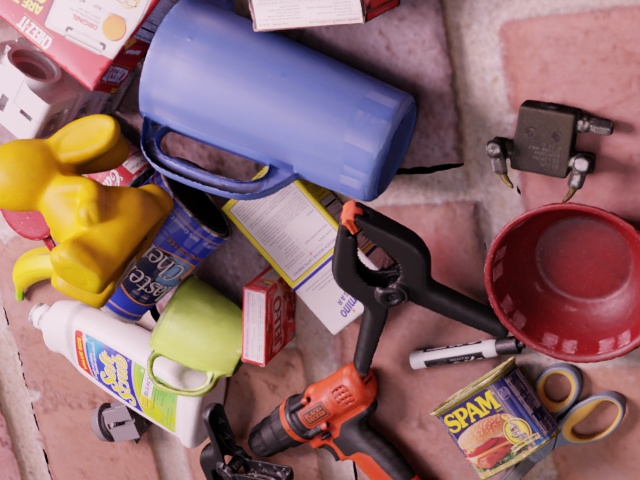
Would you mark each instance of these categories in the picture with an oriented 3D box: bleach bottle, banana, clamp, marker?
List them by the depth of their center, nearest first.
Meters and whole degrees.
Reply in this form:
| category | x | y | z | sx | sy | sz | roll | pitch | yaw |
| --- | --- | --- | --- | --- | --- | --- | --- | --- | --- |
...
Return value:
| category | x | y | z | sx | sy | sz | roll | pitch | yaw |
| --- | --- | --- | --- | --- | --- | --- | --- | --- | --- |
| clamp | 0.064 | 0.050 | 1.021 | 0.165 | 0.036 | 0.209 | -25 | 124 | 23 |
| marker | 0.147 | 0.112 | 1.067 | 0.121 | 0.020 | 0.020 | -13 | 104 | 29 |
| clamp | -0.087 | 0.254 | 1.184 | 0.120 | 0.039 | 0.172 | 41 | 150 | 17 |
| bleach bottle | -0.230 | 0.141 | 1.234 | 0.251 | 0.068 | 0.103 | 23 | 124 | 19 |
| banana | -0.289 | 0.036 | 1.237 | 0.198 | 0.037 | 0.069 | -2 | 136 | 29 |

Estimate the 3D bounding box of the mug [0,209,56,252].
| category | x | y | z | sx | sy | sz | roll | pitch | yaw |
| --- | --- | --- | --- | --- | --- | --- | --- | --- | --- |
| mug | -0.296 | -0.037 | 1.182 | 0.093 | 0.081 | 0.117 | -4 | 108 | 27 |

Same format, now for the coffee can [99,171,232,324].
| category | x | y | z | sx | sy | sz | roll | pitch | yaw |
| --- | --- | --- | --- | --- | --- | --- | --- | --- | --- |
| coffee can | -0.176 | 0.004 | 1.106 | 0.140 | 0.102 | 0.103 | -41 | 89 | 12 |

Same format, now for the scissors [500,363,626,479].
| category | x | y | z | sx | sy | sz | roll | pitch | yaw |
| --- | --- | --- | --- | --- | --- | --- | --- | --- | --- |
| scissors | 0.212 | 0.194 | 1.071 | 0.202 | 0.016 | 0.096 | -38 | 89 | 31 |

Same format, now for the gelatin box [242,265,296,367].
| category | x | y | z | sx | sy | sz | roll | pitch | yaw |
| --- | --- | --- | --- | --- | --- | --- | --- | --- | --- |
| gelatin box | -0.052 | 0.078 | 1.117 | 0.030 | 0.073 | 0.089 | 11 | 114 | 21 |

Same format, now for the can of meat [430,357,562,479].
| category | x | y | z | sx | sy | sz | roll | pitch | yaw |
| --- | --- | --- | --- | --- | --- | --- | --- | --- | --- |
| can of meat | 0.173 | 0.177 | 1.047 | 0.102 | 0.057 | 0.084 | -41 | 81 | 39 |

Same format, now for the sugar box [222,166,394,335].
| category | x | y | z | sx | sy | sz | roll | pitch | yaw |
| --- | --- | --- | --- | --- | --- | --- | --- | --- | --- |
| sugar box | -0.007 | 0.001 | 1.083 | 0.176 | 0.048 | 0.093 | 48 | 121 | -2 |

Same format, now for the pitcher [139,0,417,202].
| category | x | y | z | sx | sy | sz | roll | pitch | yaw |
| --- | --- | --- | --- | --- | --- | --- | --- | --- | --- |
| pitcher | -0.042 | -0.118 | 1.001 | 0.243 | 0.144 | 0.149 | 24 | 123 | 12 |

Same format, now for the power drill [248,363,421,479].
| category | x | y | z | sx | sy | sz | roll | pitch | yaw |
| --- | --- | --- | --- | --- | --- | --- | --- | --- | --- |
| power drill | 0.028 | 0.241 | 1.152 | 0.185 | 0.057 | 0.187 | -37 | 92 | 35 |

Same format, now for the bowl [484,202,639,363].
| category | x | y | z | sx | sy | sz | roll | pitch | yaw |
| --- | --- | --- | --- | --- | --- | --- | --- | --- | --- |
| bowl | 0.234 | 0.030 | 0.967 | 0.162 | 0.055 | 0.162 | 11 | 121 | 20 |

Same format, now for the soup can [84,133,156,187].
| category | x | y | z | sx | sy | sz | roll | pitch | yaw |
| --- | --- | --- | --- | --- | --- | --- | --- | --- | --- |
| soup can | -0.231 | -0.086 | 1.141 | 0.102 | 0.068 | 0.069 | 41 | 121 | 7 |

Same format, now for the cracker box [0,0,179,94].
| category | x | y | z | sx | sy | sz | roll | pitch | yaw |
| --- | --- | --- | --- | --- | --- | --- | --- | --- | --- |
| cracker box | -0.203 | -0.272 | 1.016 | 0.164 | 0.072 | 0.214 | 39 | 99 | 7 |

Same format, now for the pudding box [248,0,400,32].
| category | x | y | z | sx | sy | sz | roll | pitch | yaw |
| --- | --- | --- | --- | --- | --- | --- | --- | --- | --- |
| pudding box | 0.005 | -0.217 | 0.965 | 0.114 | 0.089 | 0.039 | -1 | 110 | 26 |
